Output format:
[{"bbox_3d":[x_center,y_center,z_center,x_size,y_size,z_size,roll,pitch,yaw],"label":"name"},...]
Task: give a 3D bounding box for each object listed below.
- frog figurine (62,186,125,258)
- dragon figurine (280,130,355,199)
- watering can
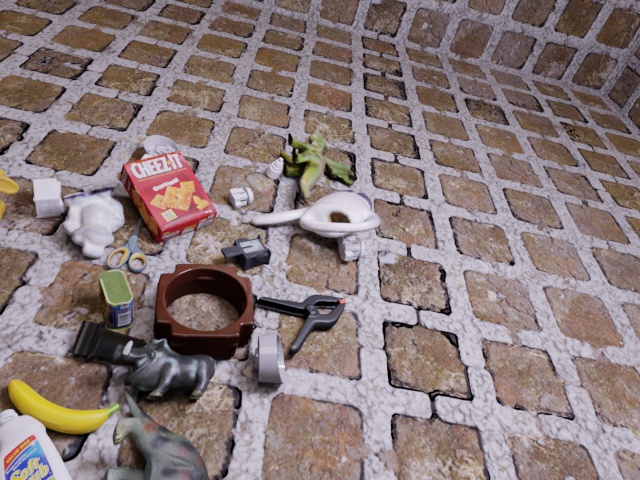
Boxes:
[{"bbox_3d":[-0.531,-0.033,1.219,0.138,0.121,0.160,-11,82,-42],"label":"frog figurine"},{"bbox_3d":[0.006,-0.230,1.628,0.242,0.119,0.420,8,39,-24],"label":"dragon figurine"},{"bbox_3d":[0.004,-0.071,1.419,0.348,0.102,0.227,5,20,21],"label":"watering can"}]
